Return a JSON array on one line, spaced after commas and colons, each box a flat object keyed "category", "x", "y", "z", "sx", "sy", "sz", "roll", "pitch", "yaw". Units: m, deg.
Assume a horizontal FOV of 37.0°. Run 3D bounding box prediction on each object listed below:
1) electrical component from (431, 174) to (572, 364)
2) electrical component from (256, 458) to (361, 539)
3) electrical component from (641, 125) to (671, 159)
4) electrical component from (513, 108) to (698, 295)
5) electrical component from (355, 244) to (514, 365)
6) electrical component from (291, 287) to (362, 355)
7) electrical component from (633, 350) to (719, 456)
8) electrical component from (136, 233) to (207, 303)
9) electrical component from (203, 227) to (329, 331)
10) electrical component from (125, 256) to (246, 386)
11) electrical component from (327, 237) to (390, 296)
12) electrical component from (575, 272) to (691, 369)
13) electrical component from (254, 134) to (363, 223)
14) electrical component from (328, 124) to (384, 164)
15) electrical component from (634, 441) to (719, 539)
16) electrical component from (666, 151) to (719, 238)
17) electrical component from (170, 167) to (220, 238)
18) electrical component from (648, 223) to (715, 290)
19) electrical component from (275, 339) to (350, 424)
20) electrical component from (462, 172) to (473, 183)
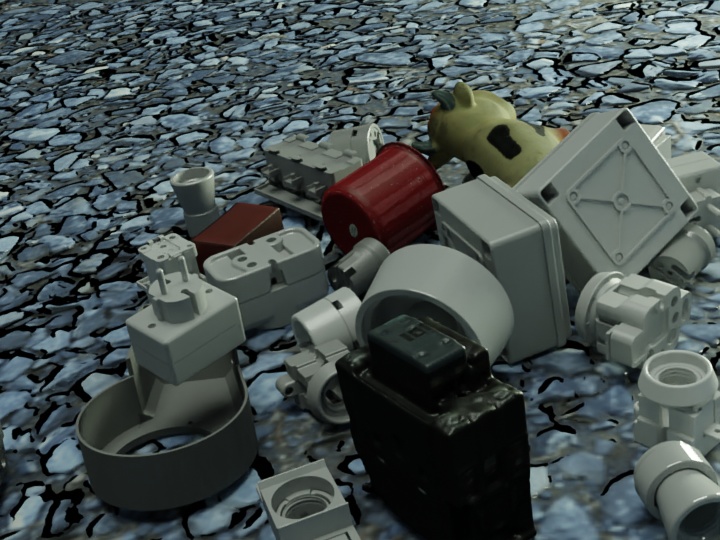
[{"category": "electrical component", "x": 0.107, "y": -0.002, "z": 0.819, "sx": 0.056, "sy": 0.108, "sz": 0.108, "roll": -20, "pitch": 29, "yaw": -12}, {"category": "electrical component", "x": -0.028, "y": 0.153, "z": 0.624, "sx": 0.042, "sy": 0.063, "sz": 0.081, "roll": -16, "pitch": 29, "yaw": -13}, {"category": "electrical component", "x": 0.249, "y": -0.094, "z": 0.988, "sx": 0.061, "sy": 0.061, "sz": 0.096, "roll": 10, "pitch": 34, "yaw": 33}, {"category": "electrical component", "x": 0.191, "y": -0.053, "z": 0.847, "sx": 0.109, "sy": 0.108, "sz": 0.056, "roll": -43, "pitch": 14, "yaw": -15}, {"category": "electrical component", "x": 0.048, "y": 0.043, "z": 0.762, "sx": 0.108, "sy": 0.108, "sz": 0.060, "roll": 6, "pitch": 38, "yaw": 28}, {"category": "electrical component", "x": -0.021, "y": 0.048, "z": 0.828, "sx": 0.047, "sy": 0.055, "sz": 0.055, "roll": -26, "pitch": 31, "yaw": -19}, {"category": "electrical component", "x": 0.202, "y": 0.085, "z": 0.680, "sx": 0.048, "sy": 0.055, "sz": 0.066, "roll": -30, "pitch": 34, "yaw": -32}, {"category": "electrical component", "x": -0.164, "y": 0.005, "z": 0.945, "sx": 0.042, "sy": 0.063, "sz": 0.081, "roll": -29, "pitch": 33, "yaw": -29}, {"category": "electrical component", "x": -0.078, "y": 0.011, "z": 0.909, "sx": 0.095, "sy": 0.059, "sz": 0.054, "roll": -21, "pitch": 30, "yaw": -20}, {"category": "electrical component", "x": -0.124, "y": 0.027, "z": 0.744, "sx": 0.047, "sy": 0.076, "sz": 0.066, "roll": 23, "pitch": 44, "yaw": 39}, {"category": "electrical component", "x": 0.000, "y": 0.000, "z": 0.925, "sx": 0.040, "sy": 0.040, "sz": 0.046, "roll": 19, "pitch": 45, "yaw": 43}, {"category": "electrical component", "x": 0.193, "y": 0.034, "z": 0.777, "sx": 0.057, "sy": 0.058, "sz": 0.078, "roll": 21, "pitch": 42, "yaw": 41}, {"category": "electrical component", "x": -0.044, "y": -0.092, "z": 1.084, "sx": 0.079, "sy": 0.063, "sz": 0.121, "roll": -28, "pitch": 33, "yaw": -29}, {"category": "electrical component", "x": -0.004, "y": -0.126, "z": 1.144, "sx": 0.047, "sy": 0.055, "sz": 0.055, "roll": -4, "pitch": 28, "yaw": 20}, {"category": "electrical component", "x": 0.186, "y": 0.130, "z": 0.614, "sx": 0.045, "sy": 0.045, "sz": 0.055, "roll": -13, "pitch": 28, "yaw": -5}, {"category": "electrical component", "x": 0.282, "y": -0.052, "z": 0.895, "sx": 0.047, "sy": 0.065, "sz": 0.076, "roll": -13, "pitch": 28, "yaw": -5}, {"category": "electrical component", "x": -0.160, "y": -0.064, "z": 1.069, "sx": 0.044, "sy": 0.065, "sz": 0.044, "roll": -9, "pitch": 27, "yaw": 4}, {"category": "electrical component", "x": 0.255, "y": -0.009, "z": 0.854, "sx": 0.040, "sy": 0.040, "sz": 0.046, "roll": 12, "pitch": 40, "yaw": 36}, {"category": "electrical component", "x": -0.021, "y": 0.082, "z": 0.775, "sx": 0.066, "sy": 0.048, "sz": 0.055, "roll": -20, "pitch": 22, "yaw": -18}, {"category": "electrical component", "x": 0.136, "y": -0.094, "z": 1.047, "sx": 0.043, "sy": 0.043, "sz": 0.081, "roll": 9, "pitch": 34, "yaw": 32}]
